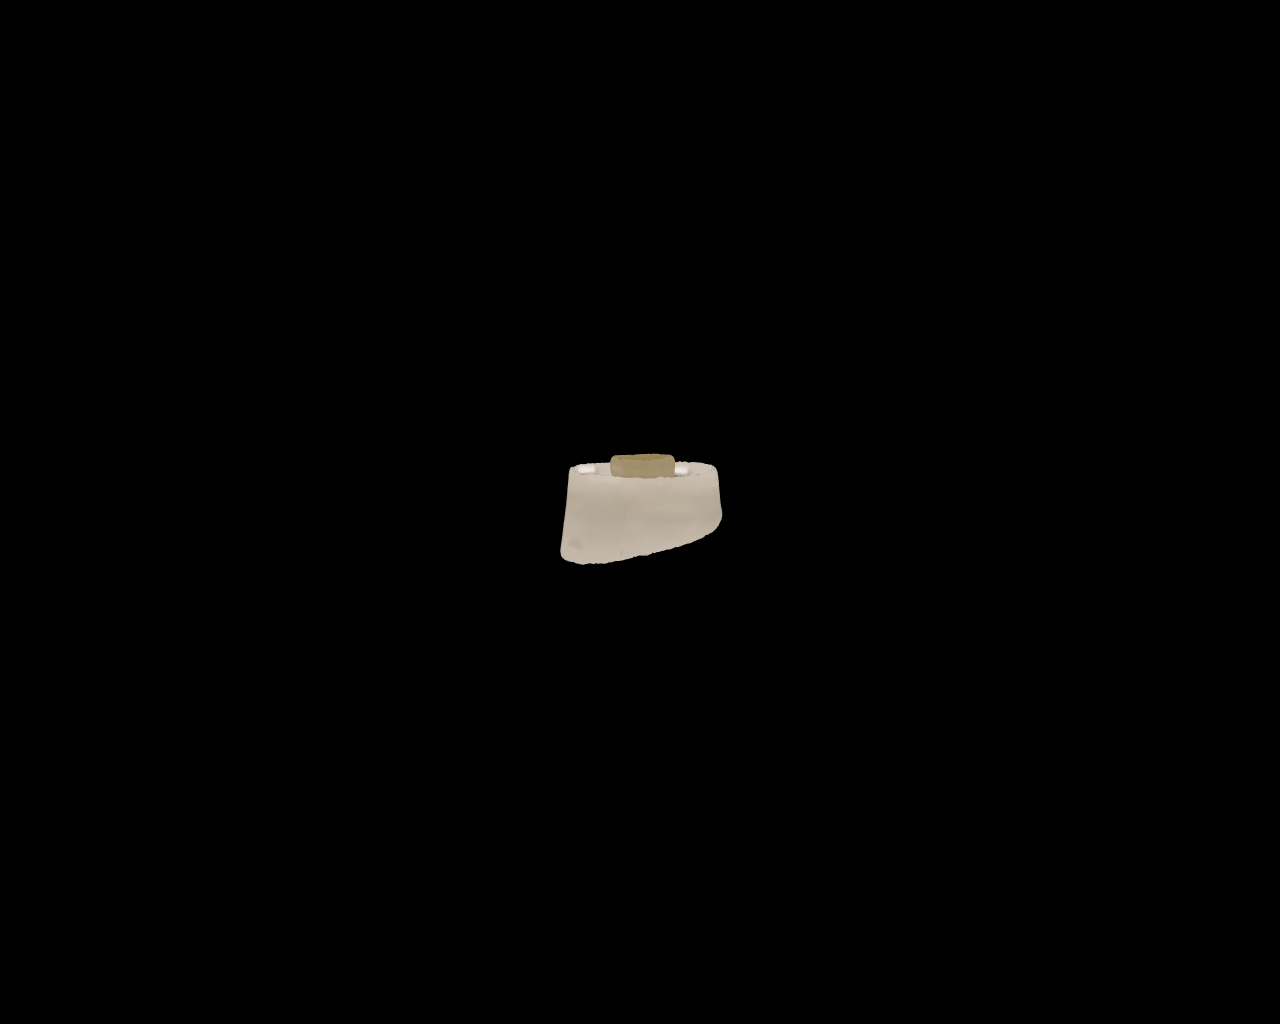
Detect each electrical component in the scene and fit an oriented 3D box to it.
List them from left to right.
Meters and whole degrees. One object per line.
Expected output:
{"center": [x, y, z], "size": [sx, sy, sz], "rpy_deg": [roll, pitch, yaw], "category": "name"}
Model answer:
{"center": [0.001, -0.003, 0.650], "size": [0.099, 0.064, 0.099], "rpy_deg": [0, 9, 0], "category": "electrical component"}
